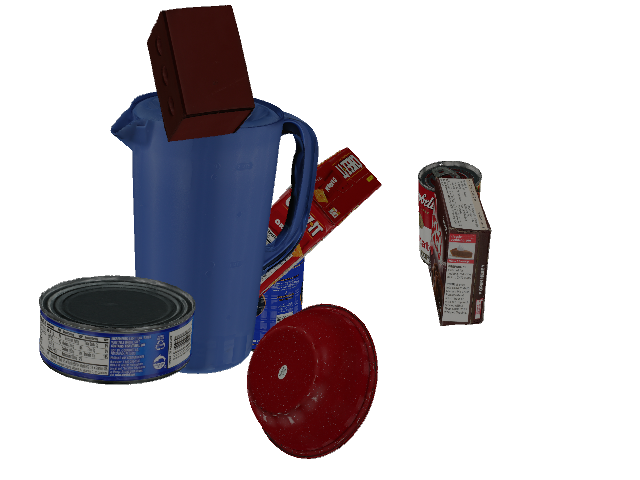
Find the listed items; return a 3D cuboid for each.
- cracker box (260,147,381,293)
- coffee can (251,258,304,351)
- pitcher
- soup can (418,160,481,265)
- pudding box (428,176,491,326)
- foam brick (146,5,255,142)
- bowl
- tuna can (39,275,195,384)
[{"bbox_3d":[-0.046,-0.004,1.255,0.214,0.072,0.164,-42,0,29],"label":"cracker box"},{"bbox_3d":[-0.075,0.075,1.522,0.103,0.140,0.103,2,22,-1],"label":"coffee can"},{"bbox_3d":[-0.097,-0.009,0.964,0.149,0.243,0.144,12,22,17],"label":"pitcher"},{"bbox_3d":[0.141,-0.027,1.165,0.068,0.102,0.068,-3,32,2],"label":"soup can"},{"bbox_3d":[0.116,0.007,0.902,0.039,0.090,0.113,0,25,-2],"label":"pudding box"},{"bbox_3d":[-0.083,-0.114,0.730,0.051,0.078,0.053,-9,-11,-21],"label":"foam brick"},{"bbox_3d":[-0.022,0.137,1.080,0.162,0.162,0.055,0,-16,41],"label":"bowl"},{"bbox_3d":[-0.113,0.049,0.596,0.086,0.034,0.086,5,16,-2],"label":"tuna can"}]
